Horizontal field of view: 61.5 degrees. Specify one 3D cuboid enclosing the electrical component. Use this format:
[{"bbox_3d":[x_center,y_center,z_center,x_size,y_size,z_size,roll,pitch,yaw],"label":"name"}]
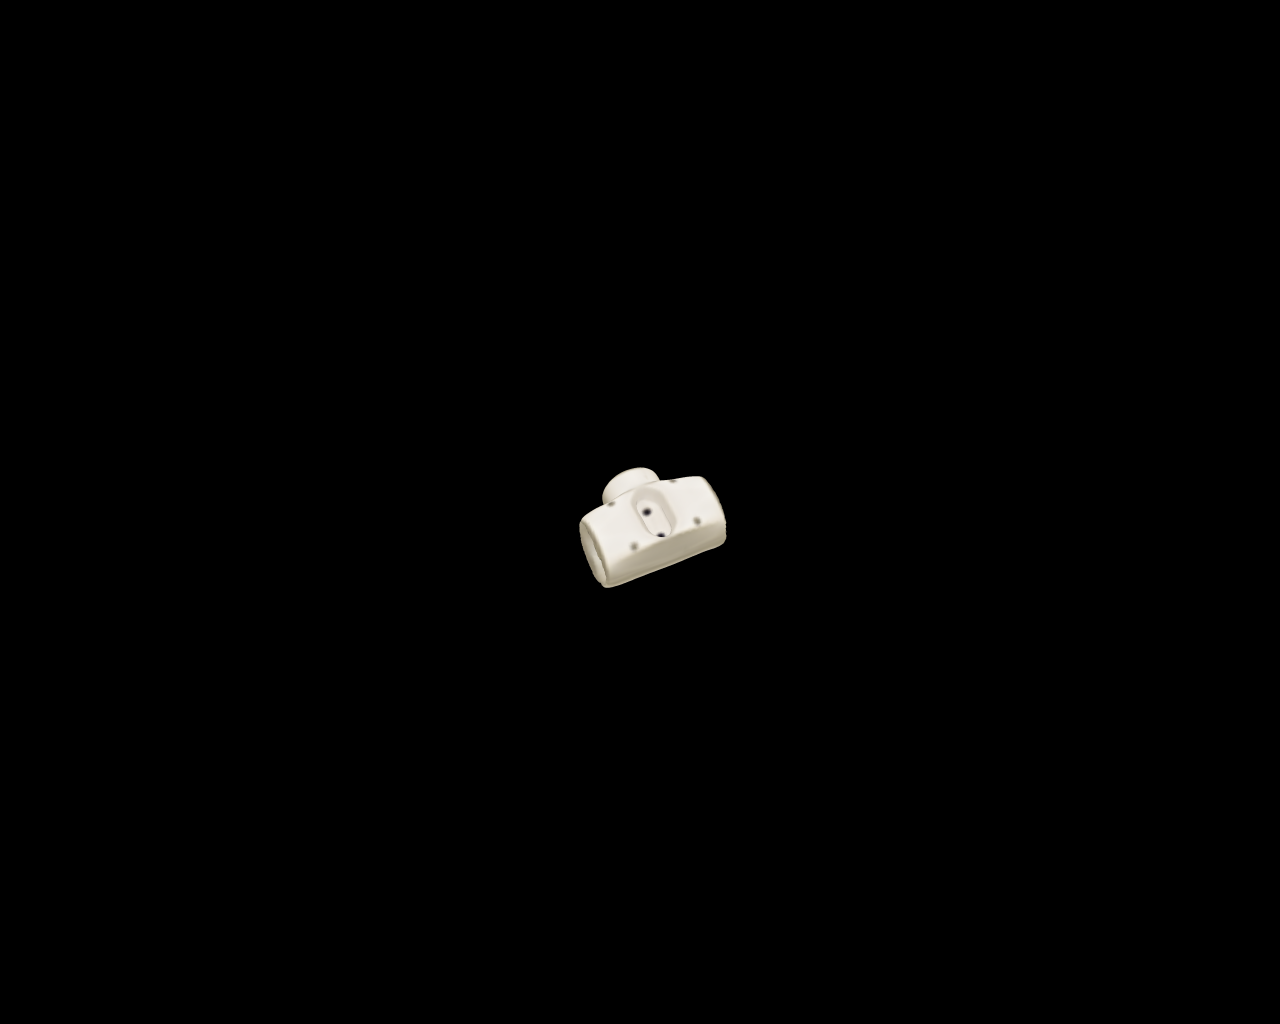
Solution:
[{"bbox_3d":[0.001,-0.003,0.650,0.077,0.079,0.043,-20,-31,-13],"label":"electrical component"}]
